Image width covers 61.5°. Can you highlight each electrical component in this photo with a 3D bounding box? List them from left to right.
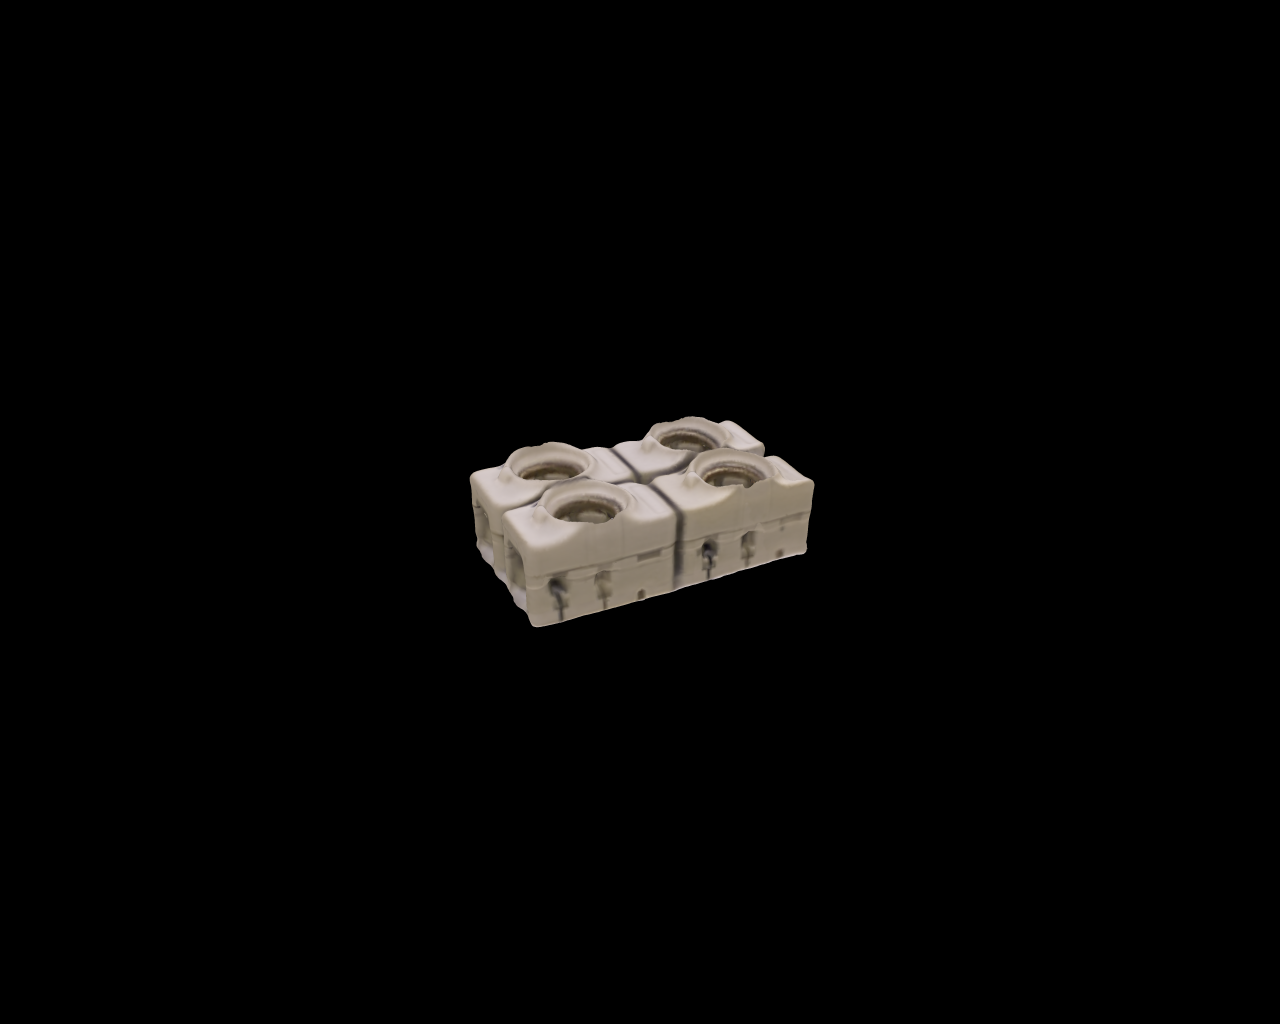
[{"bbox_3d":[0.001,-0.003,0.650,0.186,0.060,0.105,-13,32,-22],"label":"electrical component"}]
